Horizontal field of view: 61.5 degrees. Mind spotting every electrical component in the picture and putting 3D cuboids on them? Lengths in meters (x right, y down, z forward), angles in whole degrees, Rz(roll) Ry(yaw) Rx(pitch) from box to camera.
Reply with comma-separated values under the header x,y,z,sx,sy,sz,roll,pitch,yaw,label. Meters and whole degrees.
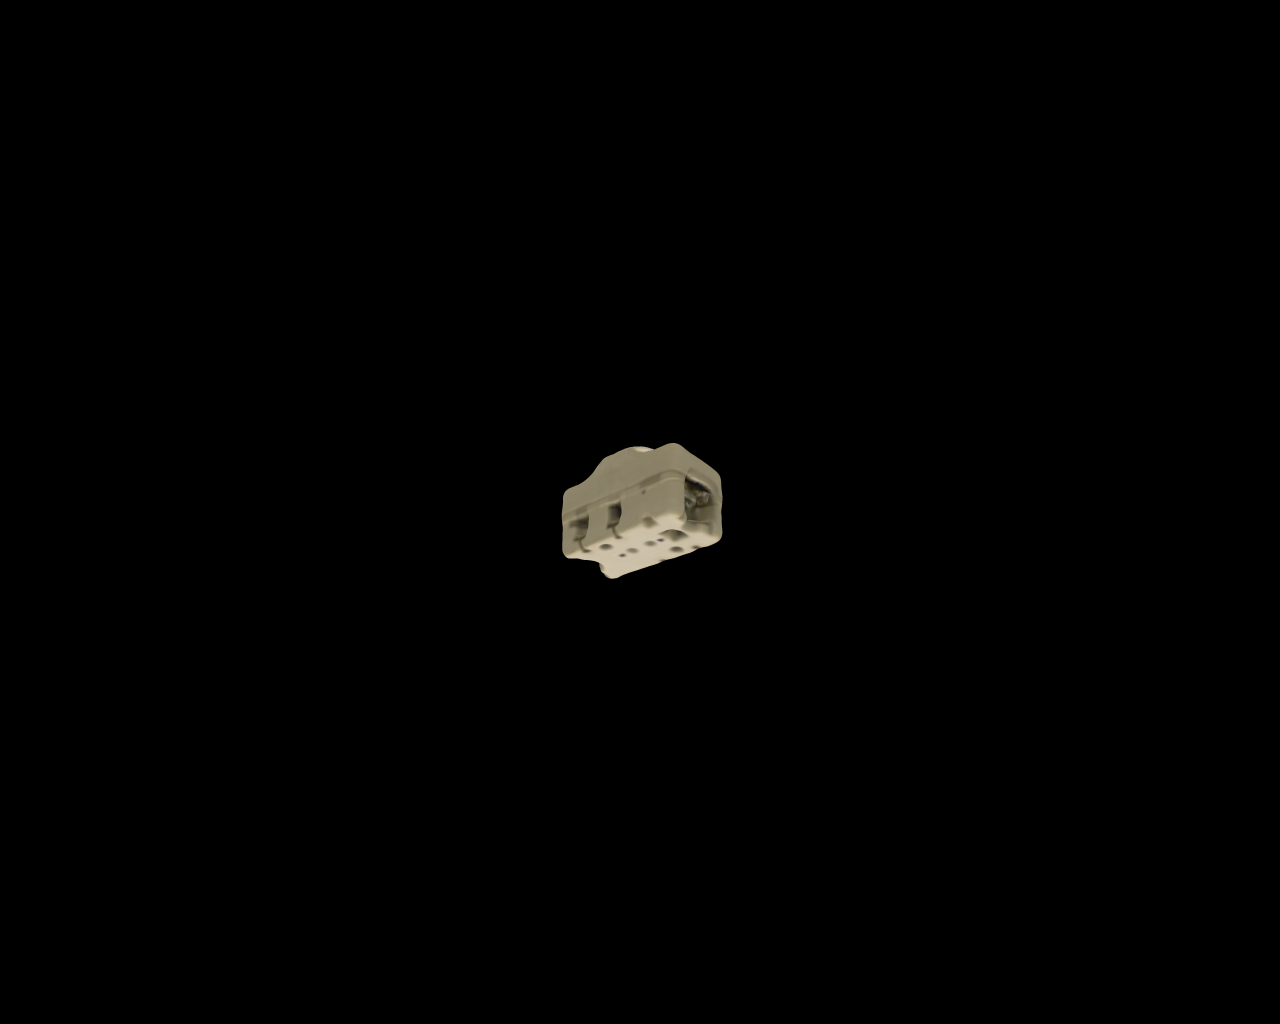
x,y,z,sx,sy,sz,roll,pitch,yaw,label
0.001,-0.003,0.650,0.089,0.056,0.050,-22,-36,34,electrical component
